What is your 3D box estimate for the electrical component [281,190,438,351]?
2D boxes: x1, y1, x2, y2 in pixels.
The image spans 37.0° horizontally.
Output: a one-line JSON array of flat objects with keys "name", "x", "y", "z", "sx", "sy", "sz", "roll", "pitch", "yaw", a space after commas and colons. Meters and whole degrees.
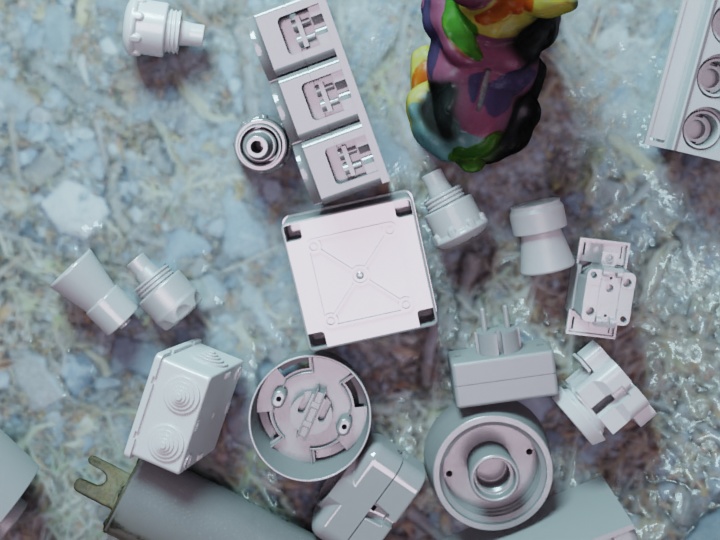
[{"name": "electrical component", "x": 0.000, "y": 0.000, "z": 0.869, "sx": 0.109, "sy": 0.056, "sz": 0.108, "roll": -12, "pitch": 99, "yaw": 2}]

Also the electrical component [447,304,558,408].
[{"name": "electrical component", "x": 0.114, "y": 0.066, "z": 0.885, "sx": 0.083, "sy": 0.047, "sz": 0.075, "roll": -8, "pitch": 99, "yaw": 1}]

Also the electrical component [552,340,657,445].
[{"name": "electrical component", "x": 0.196, "y": 0.106, "z": 0.886, "sx": 0.057, "sy": 0.058, "sz": 0.078, "roll": -41, "pitch": 97, "yaw": 3}]

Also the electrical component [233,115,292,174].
[{"name": "electrical component", "x": -0.079, "y": -0.098, "z": 0.851, "sx": 0.048, "sy": 0.062, "sz": 0.048, "roll": 0, "pitch": 99, "yaw": 0}]

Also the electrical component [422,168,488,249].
[{"name": "electrical component", "x": 0.071, "y": -0.051, "z": 0.868, "sx": 0.048, "sy": 0.048, "sz": 0.062, "roll": -27, "pitch": 91, "yaw": 4}]

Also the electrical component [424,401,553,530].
[{"name": "electrical component", "x": 0.108, "y": 0.163, "z": 0.893, "sx": 0.108, "sy": 0.060, "sz": 0.108, "roll": 0, "pitch": 99, "yaw": 0}]

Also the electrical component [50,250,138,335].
[{"name": "electrical component", "x": -0.215, "y": 0.021, "z": 0.881, "sx": 0.044, "sy": 0.044, "sz": 0.065, "roll": -42, "pitch": 101, "yaw": 6}]

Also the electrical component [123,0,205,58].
[{"name": "electrical component", "x": -0.154, "y": -0.188, "z": 0.846, "sx": 0.062, "sy": 0.048, "sz": 0.048, "roll": 7, "pitch": 99, "yaw": -8}]

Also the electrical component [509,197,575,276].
[{"name": "electrical component", "x": 0.147, "y": -0.027, "z": 0.871, "sx": 0.045, "sy": 0.045, "sz": 0.055, "roll": -13, "pitch": 98, "yaw": 2}]

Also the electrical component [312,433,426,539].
[{"name": "electrical component", "x": 0.003, "y": 0.188, "z": 0.900, "sx": 0.059, "sy": 0.053, "sz": 0.095, "roll": 35, "pitch": 97, "yaw": -5}]

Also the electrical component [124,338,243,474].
[{"name": "electrical component", "x": -0.139, "y": 0.109, "z": 0.866, "sx": 0.048, "sy": 0.100, "sz": 0.099, "roll": 21, "pitch": 99, "yaw": 10}]

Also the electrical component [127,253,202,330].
[{"name": "electrical component", "x": -0.163, "y": 0.015, "z": 0.878, "sx": 0.043, "sy": 0.043, "sz": 0.062, "roll": -40, "pitch": 96, "yaw": 6}]

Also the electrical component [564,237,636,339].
[{"name": "electrical component", "x": 0.194, "y": 0.017, "z": 0.869, "sx": 0.042, "sy": 0.064, "sz": 0.081, "roll": 6, "pitch": 99, "yaw": 0}]

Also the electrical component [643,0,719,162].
[{"name": "electrical component", "x": 0.273, "y": -0.150, "z": 0.842, "sx": 0.079, "sy": 0.063, "sz": 0.121, "roll": 13, "pitch": 99, "yaw": -2}]

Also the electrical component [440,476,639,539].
[{"name": "electrical component", "x": 0.135, "y": 0.248, "z": 0.884, "sx": 0.186, "sy": 0.105, "sz": 0.060, "roll": -23, "pitch": 98, "yaw": 4}]

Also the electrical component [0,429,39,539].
[{"name": "electrical component", "x": -0.308, "y": 0.189, "z": 0.876, "sx": 0.060, "sy": 0.108, "sz": 0.108, "roll": 41, "pitch": 97, "yaw": -12}]

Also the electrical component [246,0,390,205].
[{"name": "electrical component", "x": -0.032, "y": -0.132, "z": 0.831, "sx": 0.062, "sy": 0.089, "sz": 0.150, "roll": -20, "pitch": 99, "yaw": 3}]

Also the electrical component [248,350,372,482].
[{"name": "electrical component", "x": -0.040, "y": 0.116, "z": 0.884, "sx": 0.099, "sy": 0.064, "sz": 0.099, "roll": 0, "pitch": 99, "yaw": 0}]
